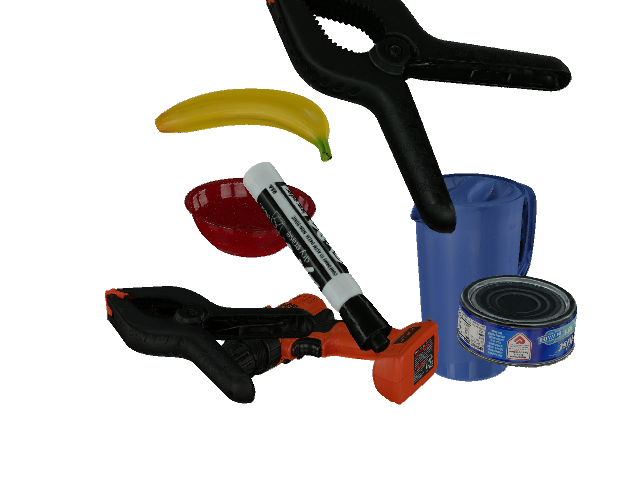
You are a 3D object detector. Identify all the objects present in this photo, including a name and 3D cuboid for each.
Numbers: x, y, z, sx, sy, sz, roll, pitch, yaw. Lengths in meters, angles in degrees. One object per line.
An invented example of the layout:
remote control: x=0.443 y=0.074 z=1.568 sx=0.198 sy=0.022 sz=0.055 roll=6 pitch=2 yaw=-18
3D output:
tuna can: x=0.143 y=0.057 z=0.777 sx=0.086 sy=0.034 sz=0.086 roll=0 pitch=23 yaw=0
pitcher: x=0.190 y=0.043 z=1.321 sx=0.149 sy=0.243 sz=0.145 roll=1 pitch=21 yaw=10
power drill: x=0.007 y=0.107 z=1.040 sx=0.188 sy=0.057 sz=0.184 roll=10 pitch=22 yaw=28
banana: x=-0.071 y=-0.126 z=1.080 sx=0.198 sy=0.037 sz=0.069 roll=10 pitch=46 yaw=22
bowl: x=-0.088 y=-0.023 z=1.321 sx=0.162 sy=0.055 sz=0.162 roll=4 pitch=25 yaw=-2
marker: x=-0.002 y=0.008 z=0.543 sx=0.020 sy=0.121 sz=0.020 roll=-28 pitch=-27 yaw=-16
clamp: x=0.045 y=-0.107 z=0.704 sx=0.210 sy=0.164 sz=0.036 roll=30 pitch=-30 yaw=5
clamp: x=-0.092 y=0.069 z=0.860 sx=0.172 sy=0.039 sz=0.120 roll=22 pitch=28 yaw=27
